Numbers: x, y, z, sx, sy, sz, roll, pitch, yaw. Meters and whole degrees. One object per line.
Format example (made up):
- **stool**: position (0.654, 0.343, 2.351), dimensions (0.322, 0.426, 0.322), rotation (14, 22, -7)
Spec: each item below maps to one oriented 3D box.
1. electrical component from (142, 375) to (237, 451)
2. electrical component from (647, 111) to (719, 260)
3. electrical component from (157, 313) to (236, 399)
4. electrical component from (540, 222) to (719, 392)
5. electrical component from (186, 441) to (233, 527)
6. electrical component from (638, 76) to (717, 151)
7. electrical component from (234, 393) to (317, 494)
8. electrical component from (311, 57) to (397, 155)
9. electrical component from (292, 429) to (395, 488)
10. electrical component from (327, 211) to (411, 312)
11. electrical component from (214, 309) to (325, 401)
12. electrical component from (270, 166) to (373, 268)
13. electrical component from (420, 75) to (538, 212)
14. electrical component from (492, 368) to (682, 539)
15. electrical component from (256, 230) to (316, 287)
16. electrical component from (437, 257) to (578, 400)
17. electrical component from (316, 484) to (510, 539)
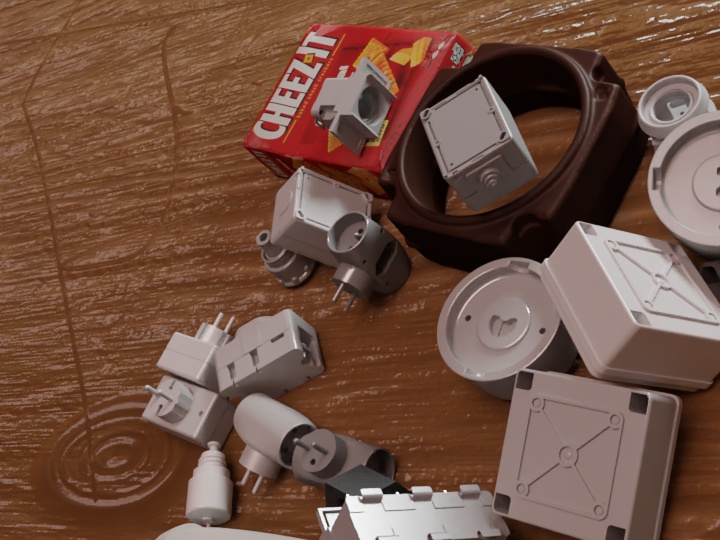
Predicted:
- **electrical component**: position (-0.172, 0.128, 1.014), dimensions (0.083, 0.076, 0.047), rotation (12, 68, 42)
- **electrical component**: position (0.277, -0.059, 0.809), dimensions (0.108, 0.060, 0.108), rotation (-8, 68, 22)
- **electrical component**: position (-0.147, 0.077, 1.052), dimensions (0.066, 0.047, 0.076), rotation (13, 69, 42)
- **electrical component**: position (0.201, 0.026, 0.773), dimensions (0.056, 0.109, 0.108), rotation (-58, 35, 34)
- **electrical component**: position (-0.134, 0.192, 0.966), dimensions (0.040, 0.040, 0.078), rotation (-20, 50, 25)
- **electrical component**: position (0.260, -0.120, 0.874), dimensions (0.058, 0.057, 0.078), rotation (-17, 52, 28)
- **electrical component**: position (-0.082, 0.158, 0.948), dimensions (0.077, 0.043, 0.079), rotation (23, 87, 50)
- **electrical component**: position (-0.008, -0.154, 1.010), dimensions (0.064, 0.042, 0.081), rotation (8, 68, 45)
- **electrical component**: position (-0.024, 0.154, 0.880), dimensions (0.077, 0.079, 0.043), rotation (4, 65, 39)
- **electrical component**: position (0.000, 0.000, 0.973), dimensions (0.043, 0.077, 0.079), rotation (17, 72, 43)
- **electrical component**: position (-0.086, 0.082, 1.000), dimensions (0.089, 0.050, 0.055), rotation (-31, 47, 16)
- **electrical component**: position (-0.032, -0.045, 1.028), dimensions (0.061, 0.096, 0.061), rotation (-41, 36, 48)
- **electrical component**: position (0.097, -0.094, 0.854), dimensions (0.062, 0.061, 0.096), rotation (-31, 46, 16)
- **electrical component**: position (0.158, 0.131, 0.753), dimensions (0.109, 0.056, 0.108), rotation (8, 85, 41)
- **electrical component**: position (-0.077, -0.016, 1.053), dimensions (0.048, 0.062, 0.048), rotation (-20, 50, 26)
- **electrical component**: position (0.123, 0.051, 0.855), dimensions (0.108, 0.060, 0.108), rotation (-20, 50, 26)
- **electrical component**: position (0.040, 0.192, 0.765), dimensions (0.063, 0.121, 0.078), rotation (-66, 33, 35)
